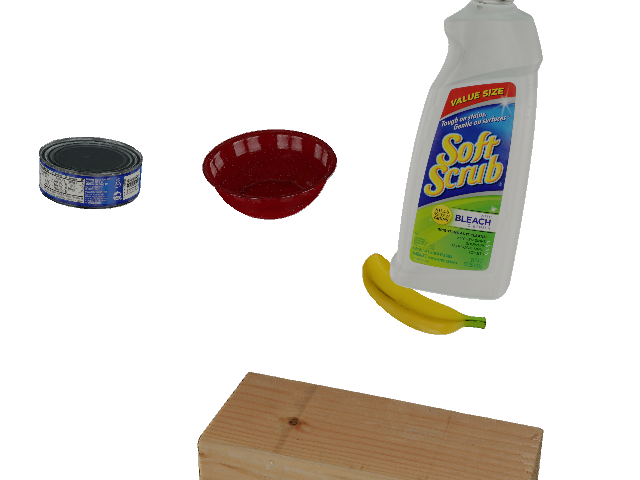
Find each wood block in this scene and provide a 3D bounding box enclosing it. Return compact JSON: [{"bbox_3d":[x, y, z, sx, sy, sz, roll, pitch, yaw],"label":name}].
[{"bbox_3d":[0.033,0.162,0.700,0.206,0.090,0.090,9,27,17],"label":"wood block"}]

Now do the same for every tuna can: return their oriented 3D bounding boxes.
[{"bbox_3d":[-0.194,-0.057,0.902,0.086,0.034,0.086,7,24,-3],"label":"tuna can"}]

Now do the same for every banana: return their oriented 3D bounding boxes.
[{"bbox_3d":[0.092,0.061,1.167,0.069,0.037,0.198,4,19,-36],"label":"banana"}]

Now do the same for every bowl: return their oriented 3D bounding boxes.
[{"bbox_3d":[-0.060,-0.073,1.291,0.162,0.055,0.162,-2,35,1],"label":"bowl"}]

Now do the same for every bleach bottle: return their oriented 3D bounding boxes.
[{"bbox_3d":[0.115,-0.082,0.837,0.103,0.251,0.068,9,23,15],"label":"bleach bottle"}]
